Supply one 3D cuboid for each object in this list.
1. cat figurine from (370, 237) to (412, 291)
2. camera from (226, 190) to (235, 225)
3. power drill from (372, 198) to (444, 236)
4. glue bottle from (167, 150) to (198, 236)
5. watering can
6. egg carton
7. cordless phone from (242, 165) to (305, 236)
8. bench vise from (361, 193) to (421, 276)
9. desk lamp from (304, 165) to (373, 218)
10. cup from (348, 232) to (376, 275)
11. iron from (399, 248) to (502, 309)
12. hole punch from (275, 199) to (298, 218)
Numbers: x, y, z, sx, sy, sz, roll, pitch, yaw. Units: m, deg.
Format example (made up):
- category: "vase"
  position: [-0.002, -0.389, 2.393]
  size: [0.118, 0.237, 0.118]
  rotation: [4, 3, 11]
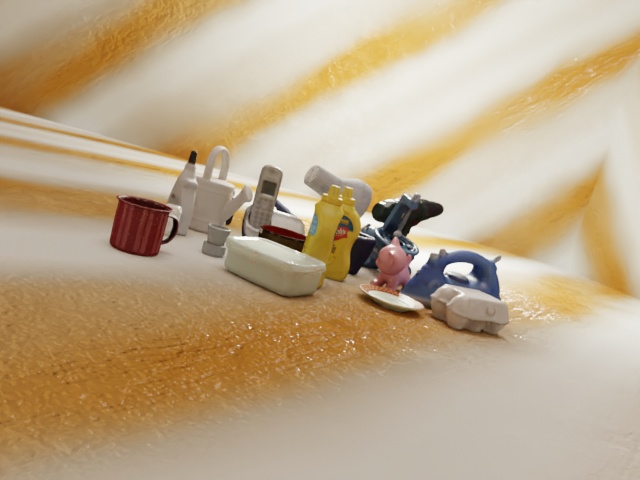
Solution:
- category: "cat figurine"
  position: [0.163, 0.055, 1.240]
  size: [0.067, 0.118, 0.128]
  rotation: [22, 10, 35]
- category: "camera"
  position: [-0.300, -0.112, 1.478]
  size: [0.137, 0.101, 0.142]
  rotation: [10, 11, -42]
- category: "power drill"
  position: [0.221, -0.018, 1.530]
  size: [0.230, 0.208, 0.075]
  rotation: [10, 10, -38]
- category: "glue bottle"
  position: [-0.280, -0.101, 1.183]
  size: [0.037, 0.173, 0.077]
  rotation: [10, 10, -40]
- category: "watering can"
  position: [-0.236, -0.115, 1.298]
  size: [0.173, 0.194, 0.101]
  rotation: [16, 8, -7]
- category: "egg carton"
  position: [0.294, 0.137, 1.122]
  size: [0.151, 0.069, 0.107]
  rotation: [12, 9, -32]
- category: "cordless phone"
  position: [-0.094, -0.069, 1.309]
  size: [0.148, 0.185, 0.094]
  rotation: [14, 9, -21]
- category: "bench vise"
  position: [0.165, -0.024, 1.413]
  size: [0.206, 0.220, 0.122]
  rotation: [24, 10, 40]
- category: "desk lamp"
  position: [0.014, -0.075, 1.470]
  size: [0.204, 0.213, 0.117]
  rotation: [12, 9, -30]
- category: "cup"
  position: [0.080, 0.030, 1.317]
  size: [0.091, 0.095, 0.118]
  rotation: [22, 10, 33]
- category: "iron"
  position: [0.290, 0.081, 1.238]
  size: [0.259, 0.141, 0.118]
  rotation: [12, 9, -31]
- category: "hole punch"
  position: [-0.094, -0.058, 1.577]
  size: [0.101, 0.091, 0.108]
  rotation: [14, 8, -16]
